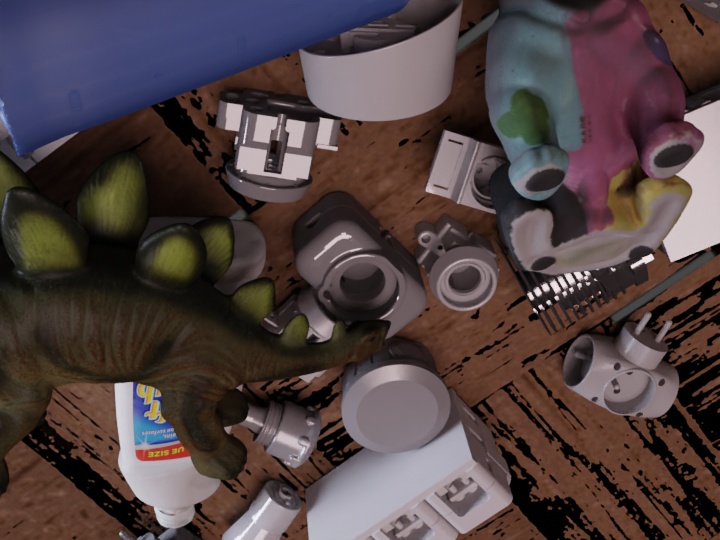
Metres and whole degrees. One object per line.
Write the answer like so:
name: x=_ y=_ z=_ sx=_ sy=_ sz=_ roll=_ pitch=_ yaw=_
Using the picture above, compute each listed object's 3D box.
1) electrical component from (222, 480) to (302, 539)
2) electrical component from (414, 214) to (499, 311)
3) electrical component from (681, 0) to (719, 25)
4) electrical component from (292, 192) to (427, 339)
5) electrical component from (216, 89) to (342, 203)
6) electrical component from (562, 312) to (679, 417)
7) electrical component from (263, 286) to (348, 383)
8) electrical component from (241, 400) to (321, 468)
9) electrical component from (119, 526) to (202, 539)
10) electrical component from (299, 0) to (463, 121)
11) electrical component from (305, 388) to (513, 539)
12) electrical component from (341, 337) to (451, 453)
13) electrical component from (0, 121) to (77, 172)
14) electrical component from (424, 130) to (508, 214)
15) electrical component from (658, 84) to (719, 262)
electrical component: x=-0.076 y=0.201 z=0.860 sx=0.044 sy=0.044 sz=0.065 roll=27 pitch=108 yaw=-20
electrical component: x=0.070 y=-0.003 z=0.753 sx=0.066 sy=0.055 sz=0.048 roll=30 pitch=112 yaw=-21
electrical component: x=0.254 y=-0.167 z=0.659 sx=0.100 sy=0.099 sz=0.048 roll=24 pitch=101 yaw=-19
electrical component: x=0.000 y=0.000 z=0.745 sx=0.054 sy=0.059 sz=0.095 roll=-39 pitch=116 yaw=15
electrical component: x=-0.056 y=-0.079 z=0.695 sx=0.078 sy=0.058 sz=0.057 roll=8 pitch=115 yaw=-10
electrical component: x=0.207 y=0.067 z=0.814 sx=0.077 sy=0.044 sz=0.079 roll=20 pitch=115 yaw=-17
electrical component: x=-0.036 y=0.042 z=0.773 sx=0.066 sy=0.048 sz=0.055 roll=35 pitch=117 yaw=-23
electrical component: x=-0.063 y=0.118 z=0.813 sx=0.062 sy=0.048 sz=0.048 roll=24 pitch=114 yaw=-11
electrical component: x=-0.163 y=0.234 z=0.853 sx=0.047 sy=0.065 sz=0.077 roll=-39 pitch=116 yaw=15
electrical component: x=0.012 y=-0.134 z=0.650 sx=0.099 sy=0.099 sz=0.064 roll=-5 pitch=126 yaw=-4
electrical component: x=0.037 y=0.176 z=0.830 sx=0.150 sy=0.089 sz=0.061 roll=-37 pitch=117 yaw=14
electrical component: x=0.025 y=0.092 z=0.804 sx=0.080 sy=0.051 sz=0.080 roll=-3 pitch=120 yaw=-5
electrical component: x=-0.217 y=-0.096 z=0.670 sx=0.089 sy=0.050 sz=0.055 roll=-34 pitch=117 yaw=12
electrical component: x=0.083 y=-0.064 z=0.715 sx=0.081 sy=0.064 sz=0.042 roll=16 pitch=103 yaw=-14
electrical component: x=0.256 y=-0.079 z=0.719 sx=0.150 sy=0.061 sz=0.089 roll=-23 pitch=101 yaw=6
